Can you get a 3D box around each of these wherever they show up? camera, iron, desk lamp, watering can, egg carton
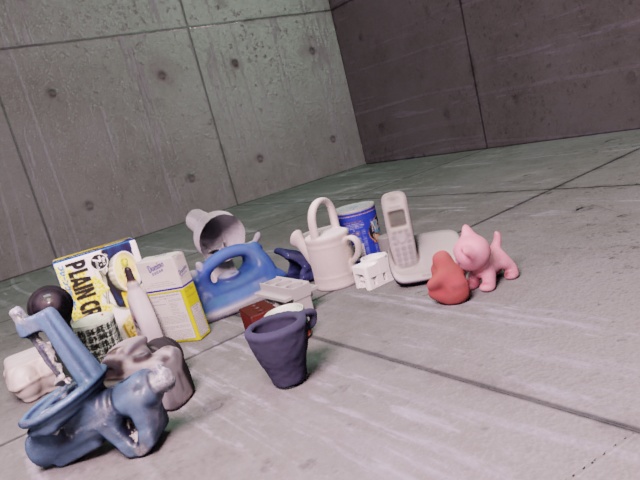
[{"bbox_3d":[-0.261,0.195,0.894,0.143,0.101,0.137,-10,12,20],"label":"camera"},{"bbox_3d":[-0.206,0.083,1.260,0.259,0.141,0.118,-23,15,-38],"label":"iron"},{"bbox_3d":[-0.262,0.027,1.414,0.118,0.214,0.202,-21,13,-29],"label":"desk lamp"},{"bbox_3d":[0.010,0.005,1.241,0.172,0.194,0.101,-10,12,18],"label":"watering can"},{"bbox_3d":[-0.525,0.242,1.061,0.107,0.069,0.149,-21,13,-31],"label":"egg carton"}]

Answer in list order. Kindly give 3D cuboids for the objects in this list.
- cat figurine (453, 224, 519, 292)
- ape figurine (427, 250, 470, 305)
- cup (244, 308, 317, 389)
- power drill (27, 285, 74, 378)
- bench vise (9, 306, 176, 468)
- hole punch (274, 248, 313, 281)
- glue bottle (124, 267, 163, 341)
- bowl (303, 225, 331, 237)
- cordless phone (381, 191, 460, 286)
[{"bbox_3d":[0.283,0.025,1.006,0.128,0.118,0.067,-22,14,-34],"label":"cat figurine"},{"bbox_3d":[0.216,0.061,0.980,0.078,0.092,0.076,-17,12,-12],"label":"ape figurine"},{"bbox_3d":[-0.044,0.157,0.828,0.118,0.095,0.091,-23,14,-37],"label":"cup"},{"bbox_3d":[-0.417,0.168,0.936,0.076,0.208,0.228,-20,13,-27],"label":"power drill"},{"bbox_3d":[-0.297,0.173,0.740,0.207,0.220,0.121,-17,12,-12],"label":"bench vise"},{"bbox_3d":[-0.048,0.051,1.351,0.101,0.091,0.108,-18,12,-20],"label":"hole punch"},{"bbox_3d":[-0.347,0.134,1.107,0.037,0.173,0.077,-22,14,-33],"label":"glue bottle"},{"bbox_3d":[0.022,0.012,1.495,0.167,0.075,0.167,-14,11,3],"label":"bowl"},{"bbox_3d":[0.197,-0.011,1.117,0.147,0.185,0.094,-13,12,7],"label":"cordless phone"}]
